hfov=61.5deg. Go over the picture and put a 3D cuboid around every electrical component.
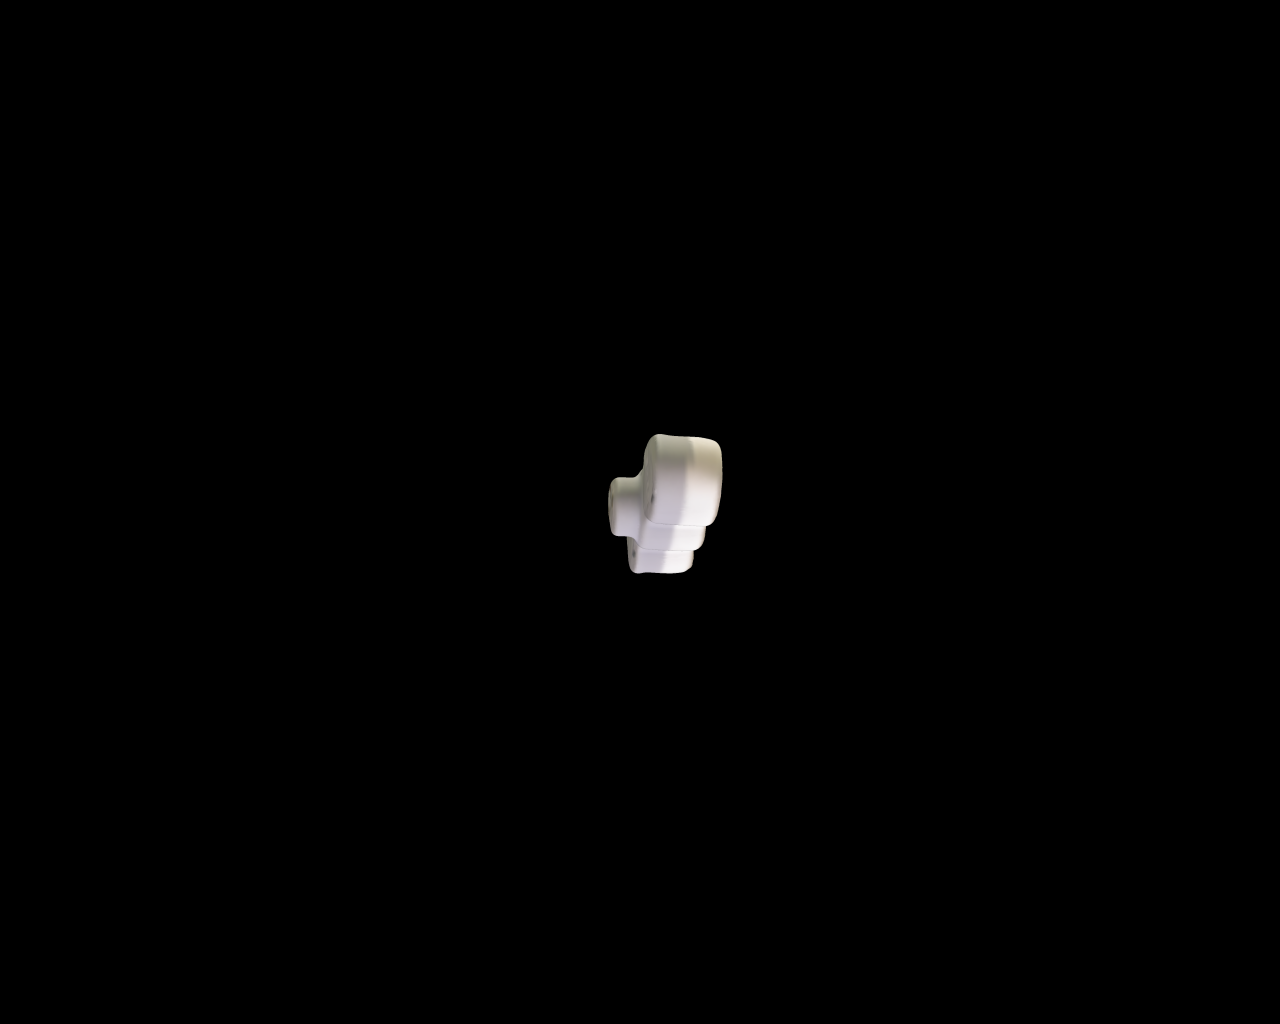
[{"bbox_3d":[0.001,-0.003,0.650,0.074,0.052,0.138,3,-22,-7],"label":"electrical component"}]
